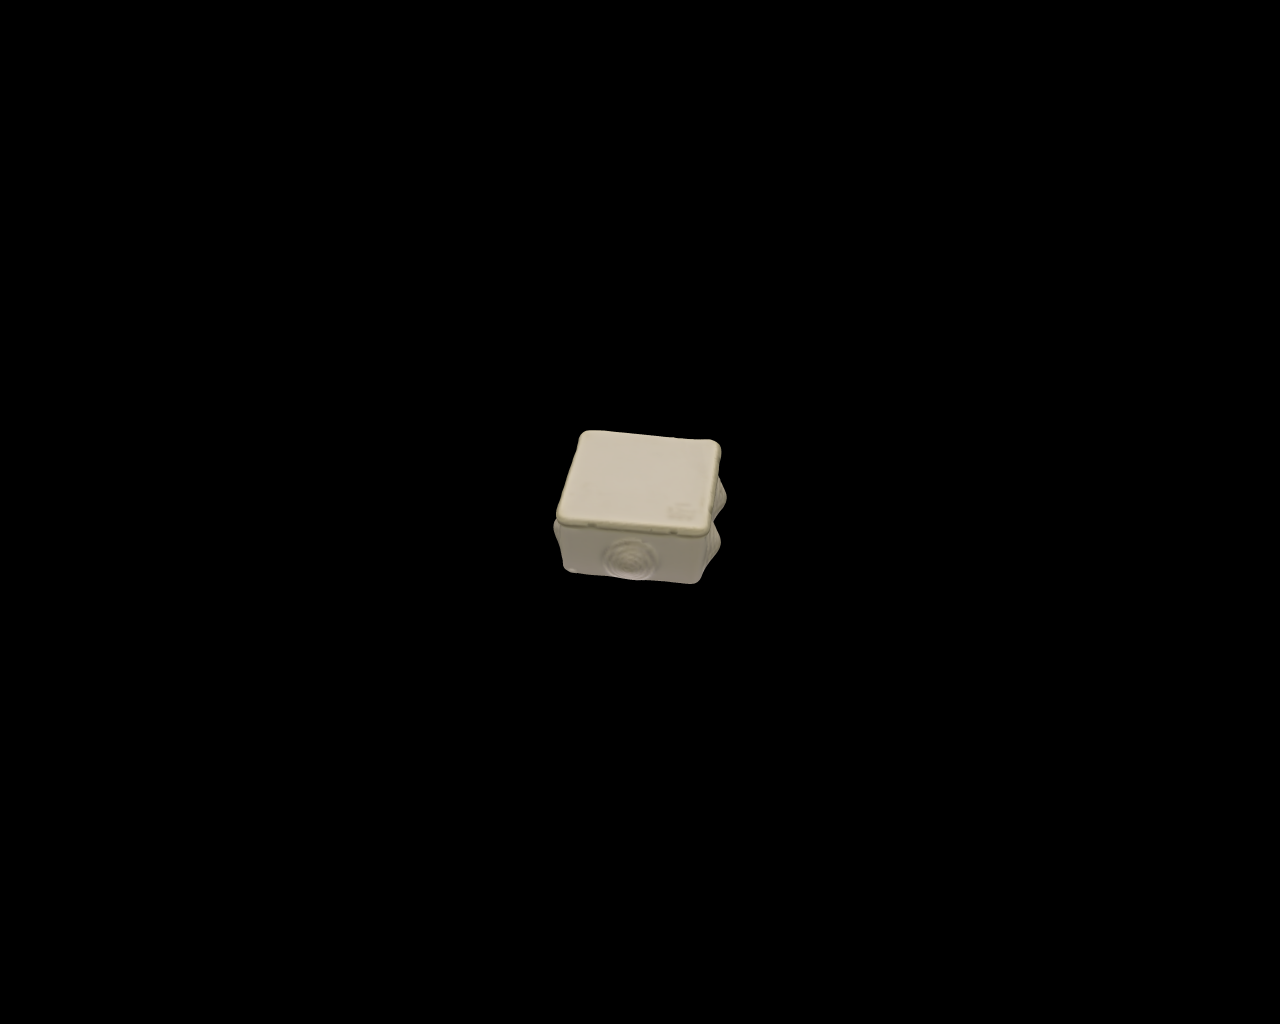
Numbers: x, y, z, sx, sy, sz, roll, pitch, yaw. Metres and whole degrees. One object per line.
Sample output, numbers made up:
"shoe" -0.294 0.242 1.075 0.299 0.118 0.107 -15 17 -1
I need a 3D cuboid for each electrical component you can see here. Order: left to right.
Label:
"electrical component" 0.001 -0.003 0.650 0.100 0.048 0.100 5 40 6
